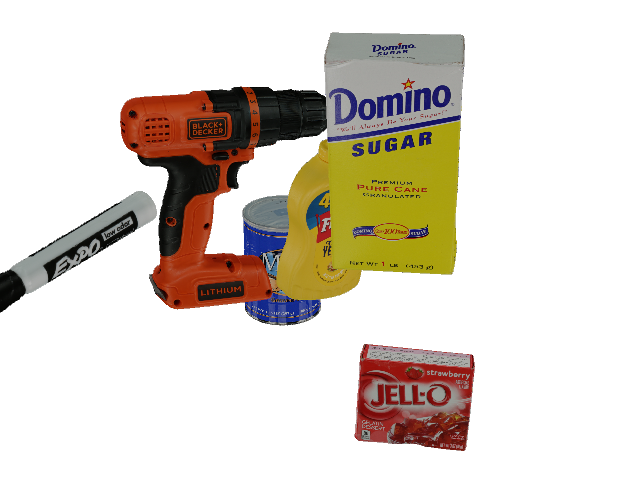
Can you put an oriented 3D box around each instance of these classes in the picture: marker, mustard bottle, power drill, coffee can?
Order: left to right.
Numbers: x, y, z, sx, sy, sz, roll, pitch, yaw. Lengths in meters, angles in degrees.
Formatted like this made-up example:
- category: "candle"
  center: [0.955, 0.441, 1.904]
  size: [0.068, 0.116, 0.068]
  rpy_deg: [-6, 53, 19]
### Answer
- category: "marker"
  center: [-0.139, 0.007, 0.578]
  size: [0.020, 0.020, 0.120]
  rpy_deg: [0, 27, 46]
- category: "power drill"
  center: [-0.078, -0.040, 0.922]
  size: [0.184, 0.188, 0.057]
  rpy_deg: [-5, 20, -18]
- category: "coffee can"
  center: [-0.049, 0.025, 1.392]
  size: [0.103, 0.140, 0.103]
  rpy_deg: [0, 26, 0]
- category: "mustard bottle"
  center: [0.009, -0.032, 1.137]
  size: [0.096, 0.192, 0.058]
  rpy_deg: [-9, 32, -30]

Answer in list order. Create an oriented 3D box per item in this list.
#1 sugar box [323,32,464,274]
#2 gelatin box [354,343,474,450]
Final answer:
- category: "sugar box"
  center: [0.052, -0.057, 0.750]
  size: [0.093, 0.176, 0.048]
  rpy_deg: [2, 40, 7]
- category: "gelatin box"
  center: [0.073, 0.123, 0.837]
  size: [0.089, 0.073, 0.030]
  rpy_deg: [5, 20, 6]
